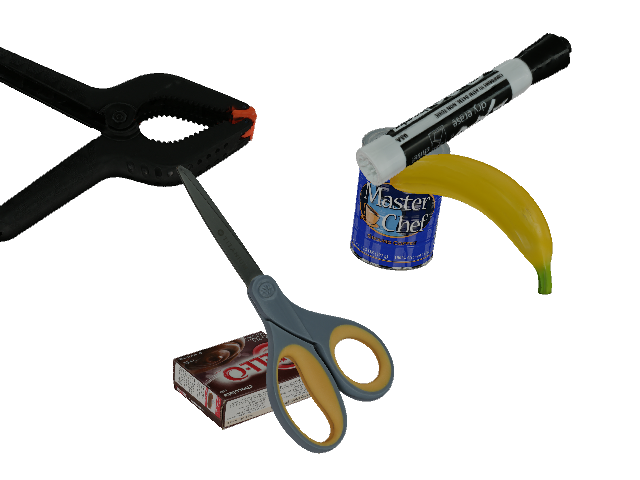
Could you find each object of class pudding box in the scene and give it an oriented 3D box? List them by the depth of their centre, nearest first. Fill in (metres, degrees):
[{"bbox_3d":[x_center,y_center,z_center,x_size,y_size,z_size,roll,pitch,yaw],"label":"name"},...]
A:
[{"bbox_3d":[-0.075,0.136,1.052,0.113,0.039,0.090,-17,31,-36],"label":"pudding box"}]

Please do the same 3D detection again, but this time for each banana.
[{"bbox_3d":[0.130,-0.033,0.904,0.037,0.070,0.198,6,26,-44],"label":"banana"}]

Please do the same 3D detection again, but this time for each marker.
[{"bbox_3d":[0.069,-0.063,0.496,0.121,0.020,0.020,-33,11,-17],"label":"marker"}]

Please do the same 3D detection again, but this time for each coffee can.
[{"bbox_3d":[0.093,-0.050,1.265,0.103,0.140,0.103,5,29,-3],"label":"coffee can"}]

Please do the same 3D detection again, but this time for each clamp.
[{"bbox_3d":[-0.151,-0.071,0.775,0.209,0.164,0.036,1,-30,-10],"label":"clamp"}]

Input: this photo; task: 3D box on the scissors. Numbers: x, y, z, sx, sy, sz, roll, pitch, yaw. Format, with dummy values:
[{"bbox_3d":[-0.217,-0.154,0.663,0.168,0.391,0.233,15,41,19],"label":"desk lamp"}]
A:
[{"bbox_3d":[-0.017,0.034,0.686,0.096,0.202,0.016,-16,-9,-27],"label":"scissors"}]
